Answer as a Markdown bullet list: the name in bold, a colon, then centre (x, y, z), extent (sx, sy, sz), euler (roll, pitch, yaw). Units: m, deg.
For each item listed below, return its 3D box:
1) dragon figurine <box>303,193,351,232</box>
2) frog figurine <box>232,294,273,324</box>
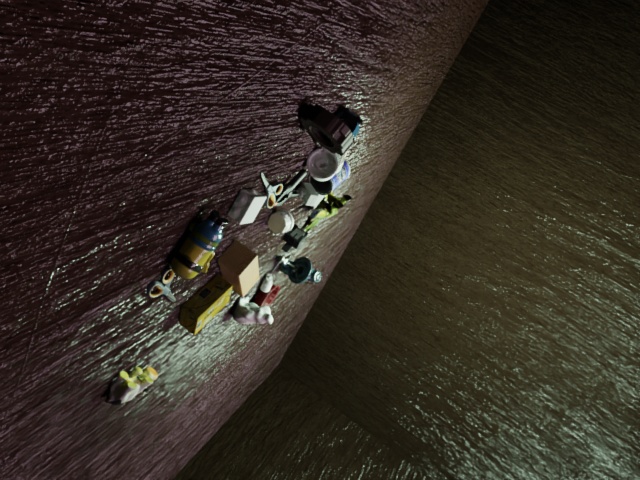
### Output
- **dragon figurine**: centre (0.007, -0.112, 2.222), extent (0.417, 0.122, 0.238), euler (-42, 170, -50)
- **frog figurine**: centre (-0.263, 0.298, 2.040), extent (0.124, 0.160, 0.135), euler (-52, 168, -14)
